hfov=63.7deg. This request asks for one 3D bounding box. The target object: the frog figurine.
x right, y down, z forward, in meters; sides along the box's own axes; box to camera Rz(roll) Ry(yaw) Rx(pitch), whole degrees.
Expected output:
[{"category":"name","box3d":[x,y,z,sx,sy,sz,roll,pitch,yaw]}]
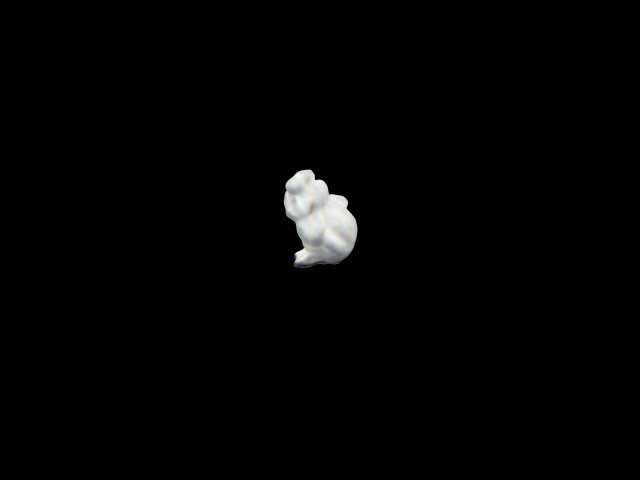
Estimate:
[{"category":"frog figurine","box3d":[0.003,-0.043,0.850,0.123,0.156,0.140,16,33,26]}]
